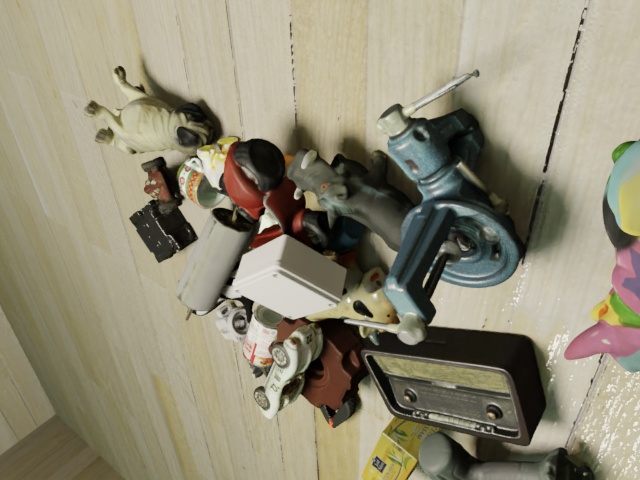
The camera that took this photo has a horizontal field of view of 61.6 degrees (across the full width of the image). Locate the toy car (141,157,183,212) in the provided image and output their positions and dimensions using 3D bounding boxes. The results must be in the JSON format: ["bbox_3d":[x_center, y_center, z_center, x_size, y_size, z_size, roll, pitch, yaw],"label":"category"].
[{"bbox_3d":[-0.278,-0.093,0.929,0.202,0.053,0.089,-159,50,-73],"label":"toy car"}]

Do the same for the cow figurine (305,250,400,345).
[{"bbox_3d":[0.037,0.083,0.783,0.195,0.085,0.127,-12,104,46],"label":"cow figurine"}]

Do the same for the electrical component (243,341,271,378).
[{"bbox_3d":[-0.122,0.241,1.079,0.078,0.045,0.102,50,155,46],"label":"electrical component"}]

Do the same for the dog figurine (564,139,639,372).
[{"bbox_3d":[0.288,0.028,0.477,0.191,0.108,0.219,44,143,9],"label":"dog figurine"}]

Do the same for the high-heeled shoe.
[{"bbox_3d":[-0.202,0.070,1.019,0.249,0.086,0.145,17,122,35],"label":"high-heeled shoe"}]

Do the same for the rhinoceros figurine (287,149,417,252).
[{"bbox_3d":[0.049,-0.048,0.648,0.190,0.112,0.073,33,140,10],"label":"rhinoceros figurine"}]

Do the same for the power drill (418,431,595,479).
[{"bbox_3d":[0.262,0.335,0.743,0.231,0.086,0.207,41,148,-27],"label":"power drill"}]

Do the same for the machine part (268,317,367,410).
[{"bbox_3d":[-0.005,0.196,0.893,0.180,0.056,0.179,19,122,33],"label":"machine part"}]

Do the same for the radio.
[{"bbox_3d":[0.179,0.191,0.732,0.230,0.073,0.131,-3,117,46],"label":"radio"}]

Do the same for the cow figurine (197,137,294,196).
[{"bbox_3d":[-0.100,-0.092,0.794,0.168,0.068,0.098,18,130,34],"label":"cow figurine"}]

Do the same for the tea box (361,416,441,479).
[{"bbox_3d":[0.134,0.339,0.874,0.068,0.098,0.169,35,140,21],"label":"tea box"}]

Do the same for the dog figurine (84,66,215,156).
[{"bbox_3d":[-0.259,-0.172,0.882,0.191,0.121,0.172,27,172,4],"label":"dog figurine"}]

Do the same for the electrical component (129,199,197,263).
[{"bbox_3d":[-0.318,-0.020,1.077,0.134,0.058,0.115,-25,98,50],"label":"electrical component"}]

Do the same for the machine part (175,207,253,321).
[{"bbox_3d":[-0.181,0.034,0.914,0.079,0.079,0.243,35,111,20],"label":"machine part"}]

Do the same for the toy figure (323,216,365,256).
[{"bbox_3d":[-0.003,-0.002,0.773,0.154,0.064,0.057,-18,118,49],"label":"toy figure"}]

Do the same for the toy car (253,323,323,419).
[{"bbox_3d":[-0.049,0.206,0.844,0.056,0.073,0.201,41,131,21],"label":"toy car"}]

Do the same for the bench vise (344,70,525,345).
[{"bbox_3d":[0.115,-0.014,0.523,0.129,0.240,0.223,-6,131,42],"label":"bench vise"}]

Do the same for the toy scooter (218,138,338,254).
[{"bbox_3d":[-0.072,-0.041,0.719,0.183,0.075,0.135,48,137,-11],"label":"toy scooter"}]
